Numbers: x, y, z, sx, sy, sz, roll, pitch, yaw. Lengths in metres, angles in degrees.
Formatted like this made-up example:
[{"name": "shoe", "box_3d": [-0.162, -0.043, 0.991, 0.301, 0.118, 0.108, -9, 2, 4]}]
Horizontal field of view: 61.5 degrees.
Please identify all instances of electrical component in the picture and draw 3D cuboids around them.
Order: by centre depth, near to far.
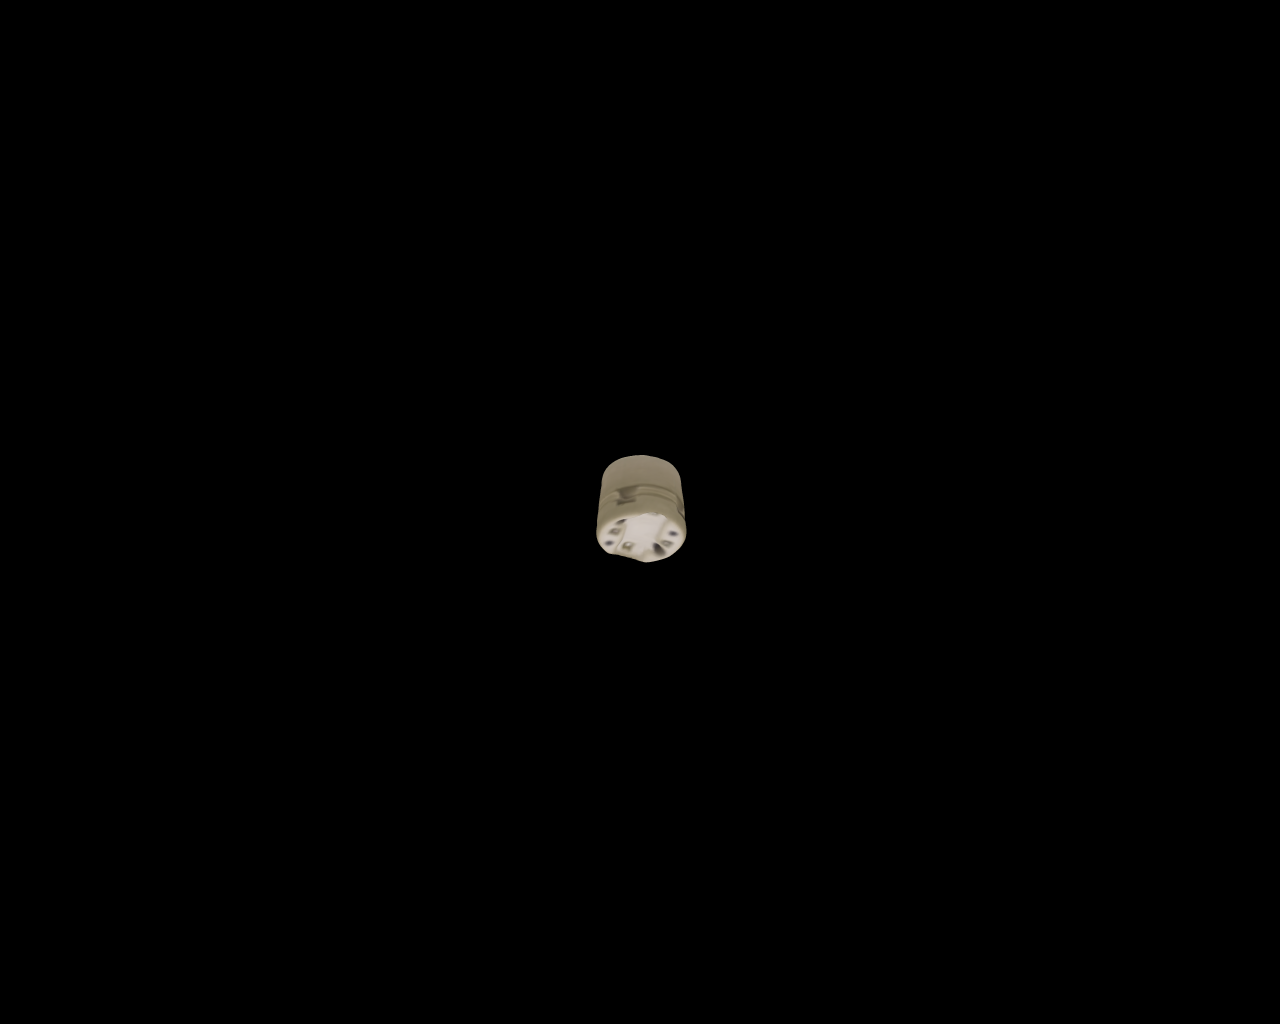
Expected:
[{"name": "electrical component", "box_3d": [0.001, -0.003, 0.650, 0.055, 0.047, 0.055, 0, -36, 0]}]
